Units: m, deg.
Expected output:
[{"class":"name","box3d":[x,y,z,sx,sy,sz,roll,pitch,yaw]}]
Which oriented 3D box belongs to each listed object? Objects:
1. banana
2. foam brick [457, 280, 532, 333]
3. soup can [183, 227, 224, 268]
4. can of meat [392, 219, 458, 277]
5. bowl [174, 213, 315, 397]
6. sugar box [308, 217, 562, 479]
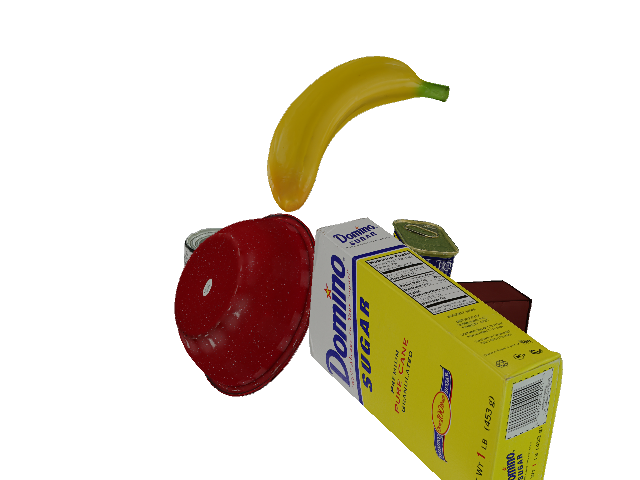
[{"class":"banana","box3d":[0.014,-0.086,0.743,0.070,0.037,0.197,28,46,25]},{"class":"foam brick","box3d":[0.147,0.080,0.942,0.051,0.078,0.053,-3,18,-20]},{"class":"soup can","box3d":[-0.114,0.045,1.169,0.068,0.102,0.068,1,25,-1]},{"class":"can of meat","box3d":[0.105,0.033,1.151,0.057,0.084,0.102,5,19,-10]},{"class":"bowl","box3d":[-0.073,0.045,0.887,0.055,0.162,0.162,23,-14,-36]},{"class":"sugar box","box3d":[0.056,0.065,0.599,0.048,0.093,0.176,-14,32,-32]}]
